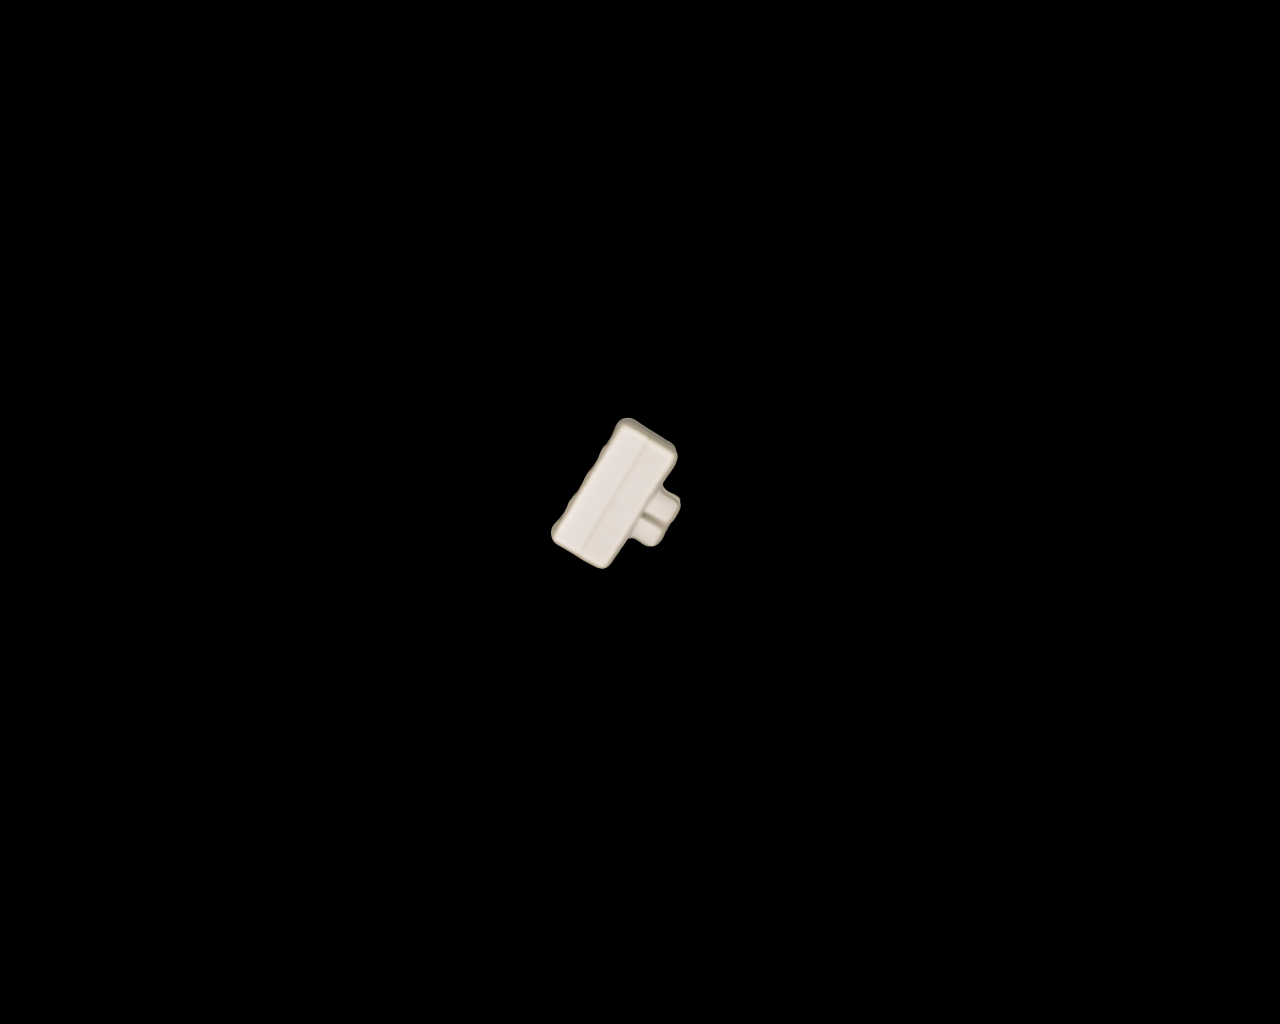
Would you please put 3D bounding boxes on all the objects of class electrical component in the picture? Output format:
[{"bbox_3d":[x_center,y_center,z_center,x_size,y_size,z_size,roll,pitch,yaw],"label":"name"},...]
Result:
[{"bbox_3d":[0.001,-0.003,0.650,0.076,0.083,0.047,31,8,-5],"label":"electrical component"}]
